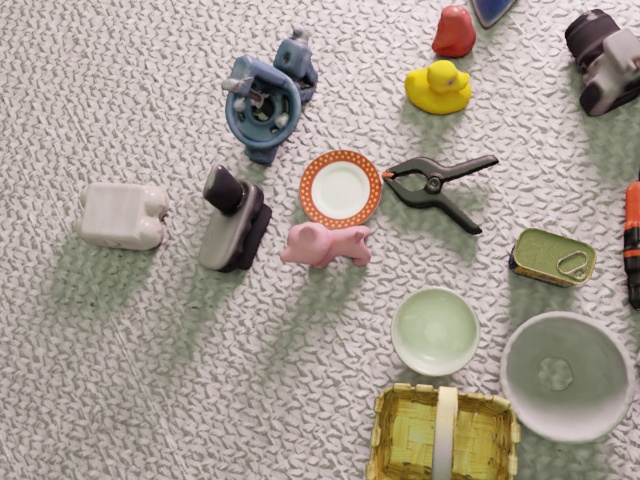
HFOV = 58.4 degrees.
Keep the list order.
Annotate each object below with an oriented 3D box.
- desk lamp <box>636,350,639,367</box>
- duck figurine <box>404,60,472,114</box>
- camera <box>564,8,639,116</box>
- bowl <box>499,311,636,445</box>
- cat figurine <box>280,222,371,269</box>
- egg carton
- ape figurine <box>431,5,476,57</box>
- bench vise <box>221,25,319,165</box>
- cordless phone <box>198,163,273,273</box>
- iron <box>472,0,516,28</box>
[{"bbox_3d":[0.459,0.146,0.677,0.117,0.214,0.203,19,83,13],"label":"desk lamp"},{"bbox_3d":[0.179,-0.241,0.868,0.104,0.086,0.077,15,82,13],"label":"duck figurine"},{"bbox_3d":[0.430,-0.275,0.822,0.143,0.101,0.136,-28,76,4],"label":"camera"},{"bbox_3d":[0.322,0.182,0.766,0.167,0.075,0.167,-2,79,10],"label":"bowl"},{"bbox_3d":[0.008,0.003,0.834,0.127,0.118,0.067,-8,78,9],"label":"cat figurine"},{"bbox_3d":[-0.320,-0.039,0.926,0.150,0.069,0.107,3,80,11],"label":"egg carton"},{"bbox_3d":[0.203,-0.327,0.877,0.078,0.092,0.076,-42,75,0],"label":"ape figurine"},{"bbox_3d":[-0.084,-0.236,0.844,0.121,0.220,0.207,5,80,11],"label":"bench vise"},{"bbox_3d":[-0.147,-0.031,0.834,0.094,0.185,0.148,15,82,13],"label":"cordless phone"},{"bbox_3d":[0.285,-0.473,0.865,0.118,0.141,0.258,12,81,12],"label":"iron"}]
